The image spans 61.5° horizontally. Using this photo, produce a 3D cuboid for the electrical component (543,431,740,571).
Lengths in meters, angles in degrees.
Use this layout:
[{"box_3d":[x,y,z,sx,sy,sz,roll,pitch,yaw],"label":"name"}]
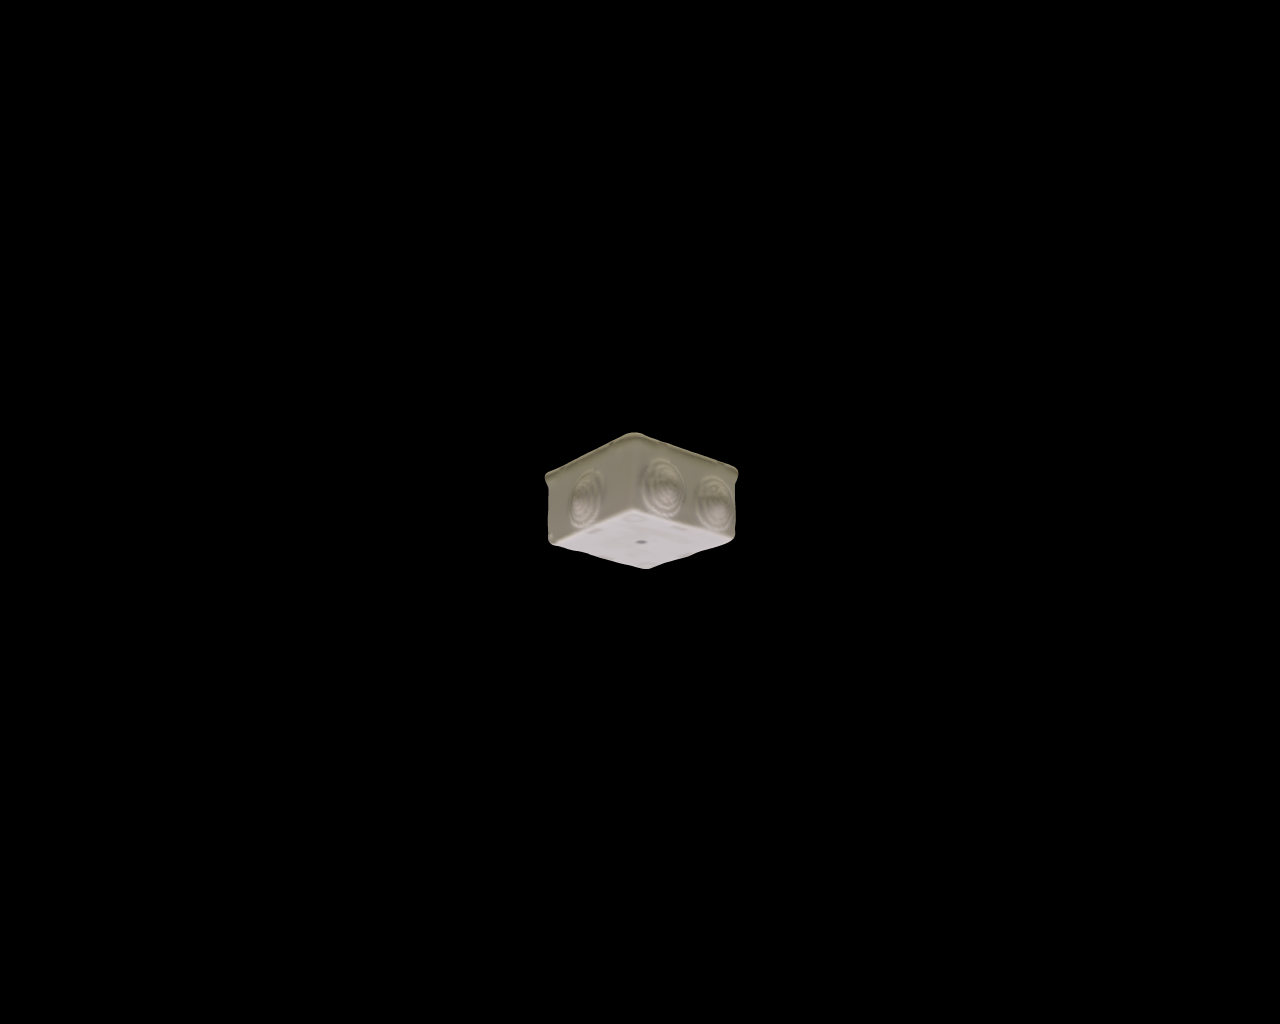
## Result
[{"box_3d":[0.001,-0.003,0.650,0.100,0.048,0.099,17,-27,-38],"label":"electrical component"}]
